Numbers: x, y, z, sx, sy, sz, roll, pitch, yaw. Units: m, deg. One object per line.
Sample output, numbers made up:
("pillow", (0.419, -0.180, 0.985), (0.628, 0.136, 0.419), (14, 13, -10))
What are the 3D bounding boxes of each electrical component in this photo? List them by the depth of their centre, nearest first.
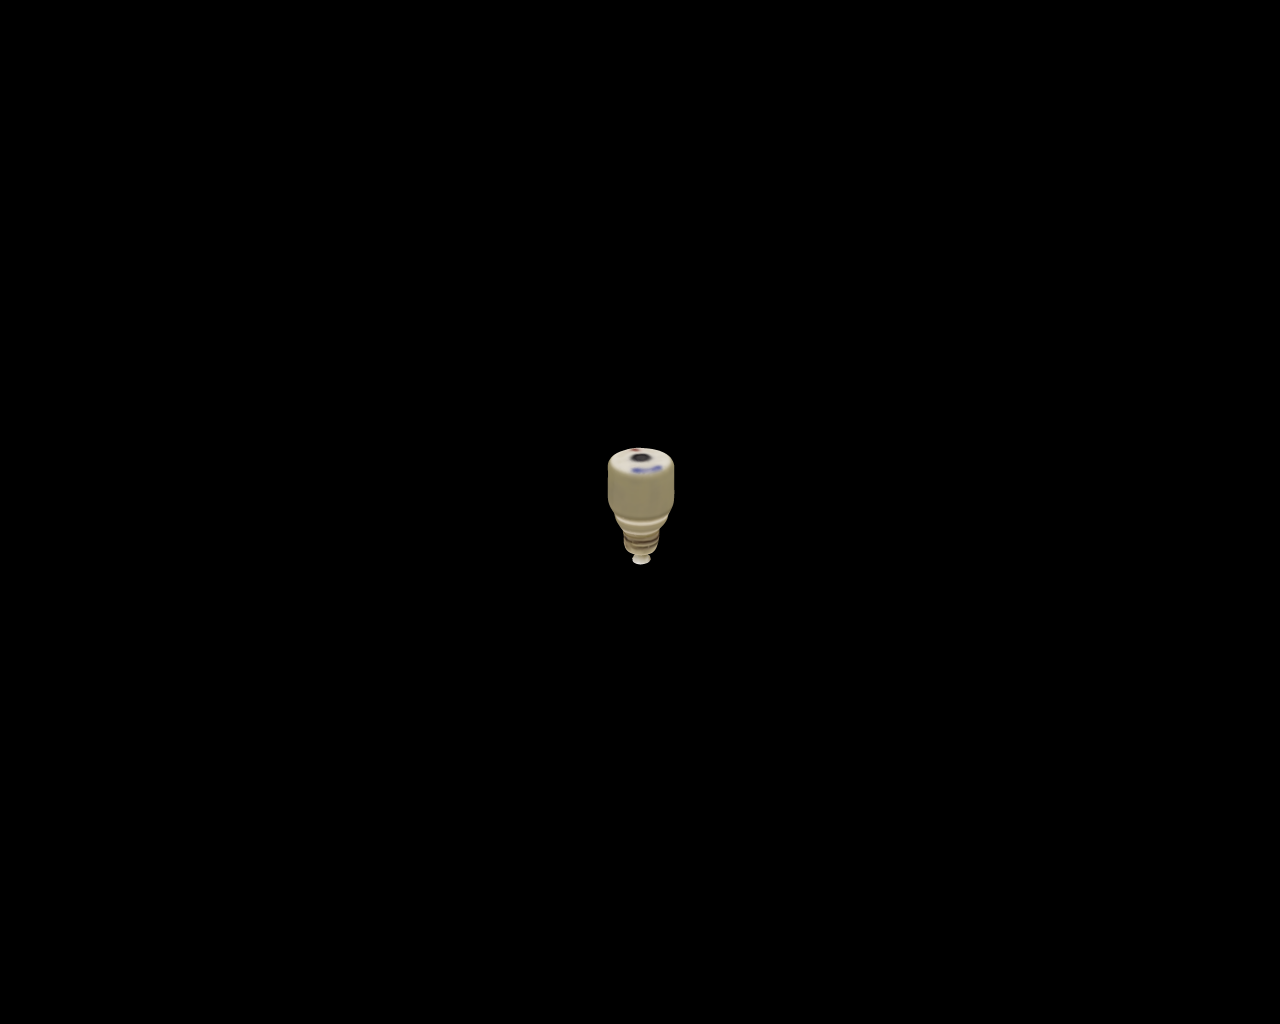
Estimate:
("electrical component", (0.001, -0.003, 0.650), (0.040, 0.078, 0.040), (0, 28, 0))
